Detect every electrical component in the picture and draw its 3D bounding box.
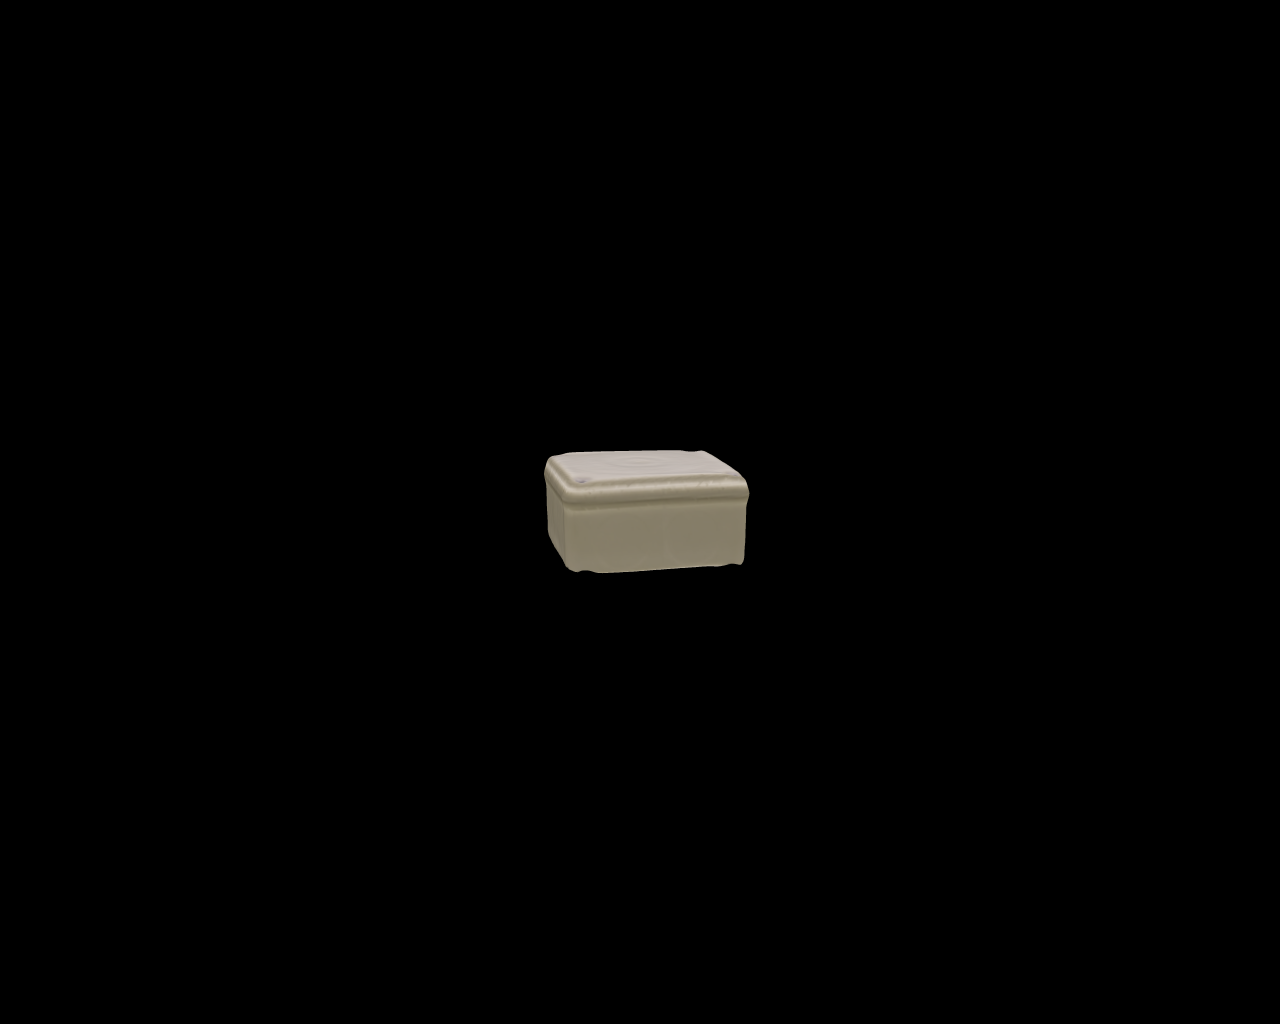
[{"bbox_3d":[0.001,-0.003,0.650,0.109,0.056,0.109,-2,12,-11],"label":"electrical component"}]
